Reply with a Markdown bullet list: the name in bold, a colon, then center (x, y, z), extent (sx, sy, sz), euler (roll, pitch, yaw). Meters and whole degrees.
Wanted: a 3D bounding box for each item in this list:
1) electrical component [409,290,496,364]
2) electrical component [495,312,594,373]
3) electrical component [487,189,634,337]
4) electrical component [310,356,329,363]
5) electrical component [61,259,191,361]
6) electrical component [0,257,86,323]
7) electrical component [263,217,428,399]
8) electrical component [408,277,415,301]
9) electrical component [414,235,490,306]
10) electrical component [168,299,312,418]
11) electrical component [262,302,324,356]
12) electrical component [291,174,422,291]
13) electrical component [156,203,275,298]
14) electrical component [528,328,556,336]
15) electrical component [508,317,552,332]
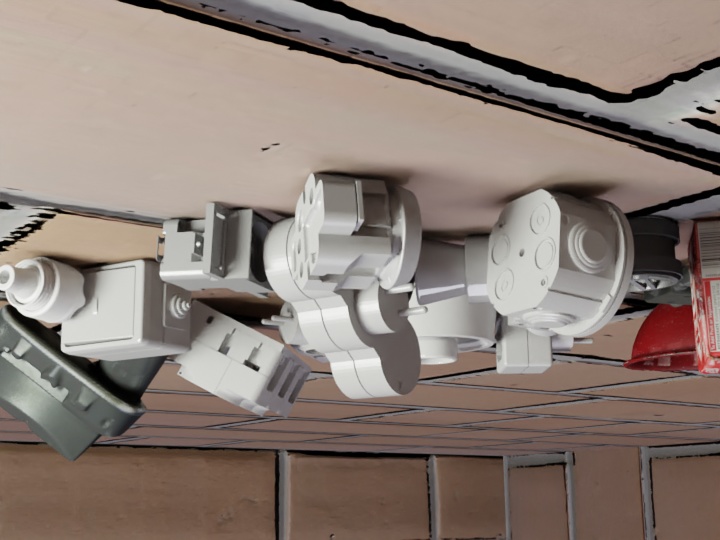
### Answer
- **electrical component**: center (0.056, 0.042, 0.853), extent (0.108, 0.060, 0.108), euler (-1, 167, 0)
- **electrical component**: center (0.151, 0.048, 0.871), extent (0.077, 0.065, 0.047), euler (-1, 167, 0)
- **electrical component**: center (0.111, -0.005, 0.606), extent (0.051, 0.080, 0.080), euler (12, 163, -26)
- **electrical component**: center (-0.014, 0.063, 0.982), extent (0.062, 0.043, 0.043), euler (3, 167, -21)
- **electrical component**: center (-0.166, 0.029, 0.779), extent (0.096, 0.061, 0.061), euler (-8, 165, 31)
- **electrical component**: center (-0.223, 0.012, 0.743), extent (0.043, 0.043, 0.062), euler (-7, 164, 25)
- **electrical component**: center (0.005, 0.022, 0.658), extent (0.074, 0.052, 0.138), euler (-9, 127, 32)
- **electrical component**: center (0.000, 0.000, 0.710), extent (0.065, 0.044, 0.044), euler (1, 168, 17)
- **electrical component**: center (0.065, 0.000, 0.701), extent (0.055, 0.045, 0.045), euler (-3, 167, 8)
- **electrical component**: center (-0.106, 0.086, 0.960), extent (0.089, 0.061, 0.150), euler (26, 172, 11)
- **electrical component**: center (-0.042, 0.045, 0.897), extent (0.079, 0.044, 0.077), euler (7, 165, -28)
- **electrical component**: center (-0.001, -0.019, 0.582), extent (0.057, 0.058, 0.078), euler (3, 155, -16)
- **electrical component**: center (-0.086, -0.010, 0.658), extent (0.064, 0.042, 0.081), euler (-3, 167, 19)
- **electrical component**: center (0.146, 0.022, 0.805), extent (0.043, 0.043, 0.081), euler (0, 167, -1)
- **electrical component**: center (0.126, 0.010, 0.721), extent (0.066, 0.055, 0.048), euler (11, 163, -41)
